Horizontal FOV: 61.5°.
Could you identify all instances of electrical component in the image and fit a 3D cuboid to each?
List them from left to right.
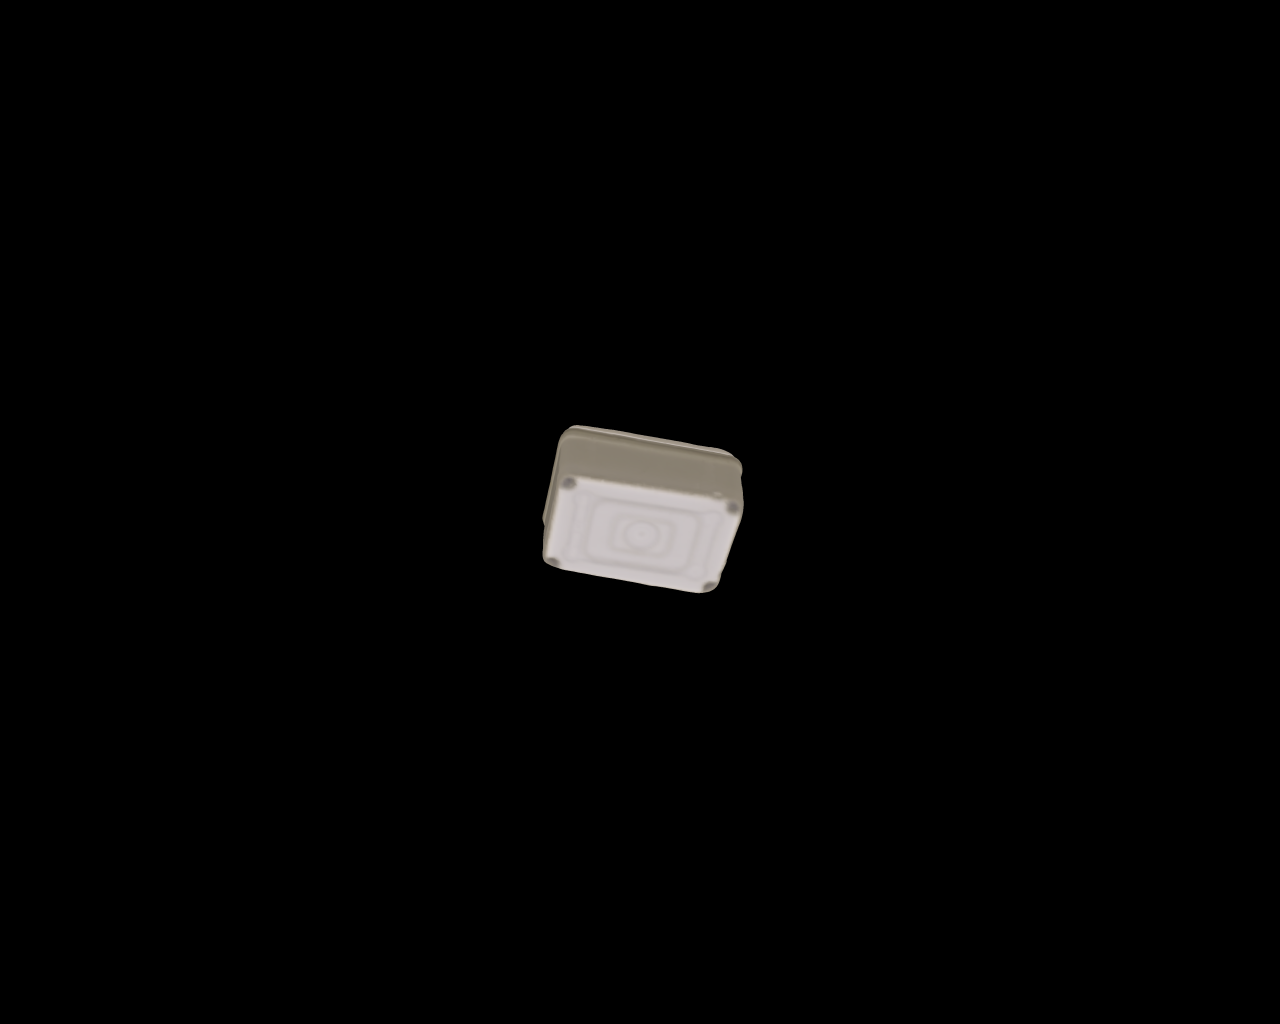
[{"bbox_3d":[0.001,-0.003,0.650,0.113,0.078,0.057,10,37,-8],"label":"electrical component"}]
